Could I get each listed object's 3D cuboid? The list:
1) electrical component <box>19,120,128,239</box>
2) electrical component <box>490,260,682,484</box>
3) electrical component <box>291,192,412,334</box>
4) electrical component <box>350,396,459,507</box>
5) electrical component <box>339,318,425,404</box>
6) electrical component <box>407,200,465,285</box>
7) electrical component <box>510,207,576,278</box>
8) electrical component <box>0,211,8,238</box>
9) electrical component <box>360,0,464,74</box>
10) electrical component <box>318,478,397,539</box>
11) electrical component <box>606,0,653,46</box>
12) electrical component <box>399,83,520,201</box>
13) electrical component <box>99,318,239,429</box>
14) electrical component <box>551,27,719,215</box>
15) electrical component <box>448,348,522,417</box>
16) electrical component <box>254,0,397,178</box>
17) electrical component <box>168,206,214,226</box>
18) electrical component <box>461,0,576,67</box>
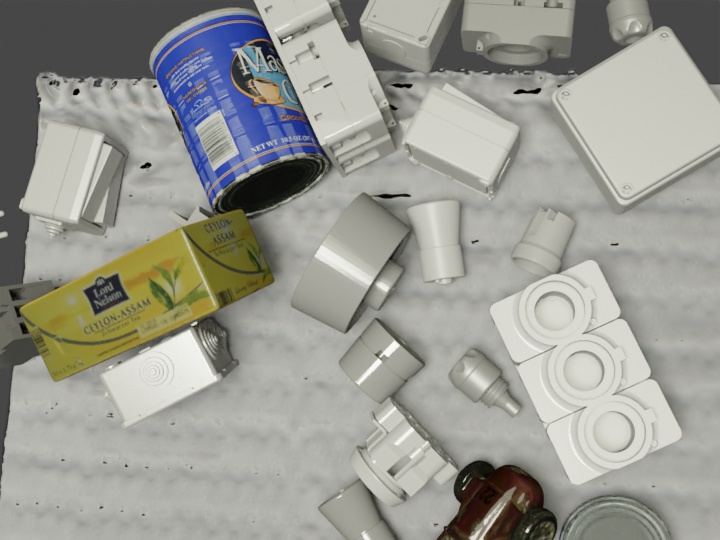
[{"bbox_3d":[-0.240,-0.070,0.915,0.061,0.061,0.096,14,84,10],"label":"electrical component"},{"bbox_3d":[0.172,0.079,0.833,0.089,0.061,0.150,-25,79,4],"label":"electrical component"},{"bbox_3d":[0.000,0.000,0.849,0.060,0.108,0.108,33,87,6],"label":"electrical component"},{"bbox_3d":[0.029,0.147,0.843,0.057,0.058,0.078,-43,100,3],"label":"electrical component"},{"bbox_3d":[0.016,0.074,0.860,0.055,0.055,0.047,44,93,12],"label":"electrical component"},{"bbox_3d":[0.064,-0.021,0.875,0.044,0.044,0.065,-9,85,7],"label":"electrical component"},{"bbox_3d":[0.148,-0.022,0.864,0.040,0.040,0.046,24,80,11],"label":"electrical component"},{"bbox_3d":[-0.340,-0.031,0.928,0.074,0.052,0.138,-14,80,6],"label":"electrical component"},{"bbox_3d":[0.048,-0.221,0.901,0.062,0.061,0.096,23,77,11],"label":"electrical component"},{"bbox_3d":[0.002,0.203,0.850,0.044,0.044,0.065,-34,83,2],"label":"electrical component"},{"bbox_3d":[0.220,-0.218,0.886,0.035,0.035,0.061,-9,77,7],"label":"electrical component"},{"bbox_3d":[0.079,-0.108,0.875,0.096,0.061,0.061,27,86,11],"label":"electrical component"},{"bbox_3d":[-0.153,0.080,0.862,0.100,0.099,0.048,-27,91,3],"label":"electrical component"},{"bbox_3d":[0.225,-0.118,0.858,0.109,0.056,0.108,-31,78,3],"label":"electrical component"},{"bbox_3d":[0.102,0.093,0.855,0.061,0.035,0.035,41,89,10],"label":"electrical component"},{"bbox_3d":[-0.033,-0.181,0.880,0.060,0.105,0.186,-25,79,4],"label":"electrical component"},{"bbox_3d":[-0.129,-0.013,0.900,0.081,0.042,0.063,34,89,12],"label":"electrical component"},{"bbox_3d":[0.131,-0.204,0.888,0.089,0.050,0.055,6,82,9],"label":"electrical component"}]
